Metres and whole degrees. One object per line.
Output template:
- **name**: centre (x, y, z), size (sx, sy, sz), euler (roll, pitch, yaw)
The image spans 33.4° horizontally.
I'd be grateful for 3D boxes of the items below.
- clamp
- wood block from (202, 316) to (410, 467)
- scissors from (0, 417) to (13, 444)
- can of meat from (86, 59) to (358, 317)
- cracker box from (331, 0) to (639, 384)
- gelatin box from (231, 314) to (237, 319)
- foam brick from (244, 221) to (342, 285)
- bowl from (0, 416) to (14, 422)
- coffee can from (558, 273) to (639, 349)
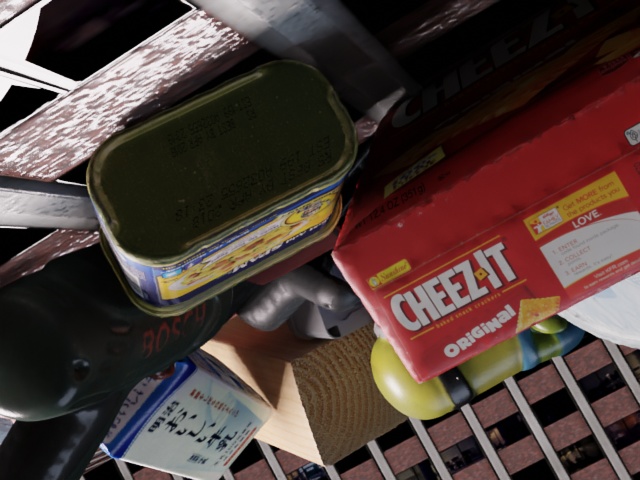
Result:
- **clamp**: centre (-0.004, 0.001, 0.633), size (0.172, 0.039, 0.120), euler (-22, -148, 59)
- **wood block**: centre (-0.030, 0.108, 0.881), size (0.090, 0.090, 0.206), euler (-25, -164, -30)
- **scissors**: centre (-0.227, 0.127, 0.681), size (0.096, 0.016, 0.201), euler (-20, 157, 4)
- **can of meat**: centre (-0.038, -0.019, 0.414), size (0.102, 0.057, 0.084), euler (-28, 170, -11)
- **cracker box**: centre (0.099, -0.045, 0.463), size (0.164, 0.072, 0.213), euler (-30, -166, 17)
- **gelatin box**: centre (-0.080, 0.048, 0.814), size (0.073, 0.030, 0.089), euler (-28, 172, -1)
- **foam brick**: centre (-0.024, -0.014, 0.516), size (0.051, 0.053, 0.078), euler (-29, 171, 3)
- **bowl**: centre (-0.187, 0.118, 0.803), size (0.162, 0.055, 0.162), euler (-29, 172, -4)
- **coffee can**: centre (0.181, -0.026, 0.579), size (0.140, 0.103, 0.103), euler (-52, -178, -21)
